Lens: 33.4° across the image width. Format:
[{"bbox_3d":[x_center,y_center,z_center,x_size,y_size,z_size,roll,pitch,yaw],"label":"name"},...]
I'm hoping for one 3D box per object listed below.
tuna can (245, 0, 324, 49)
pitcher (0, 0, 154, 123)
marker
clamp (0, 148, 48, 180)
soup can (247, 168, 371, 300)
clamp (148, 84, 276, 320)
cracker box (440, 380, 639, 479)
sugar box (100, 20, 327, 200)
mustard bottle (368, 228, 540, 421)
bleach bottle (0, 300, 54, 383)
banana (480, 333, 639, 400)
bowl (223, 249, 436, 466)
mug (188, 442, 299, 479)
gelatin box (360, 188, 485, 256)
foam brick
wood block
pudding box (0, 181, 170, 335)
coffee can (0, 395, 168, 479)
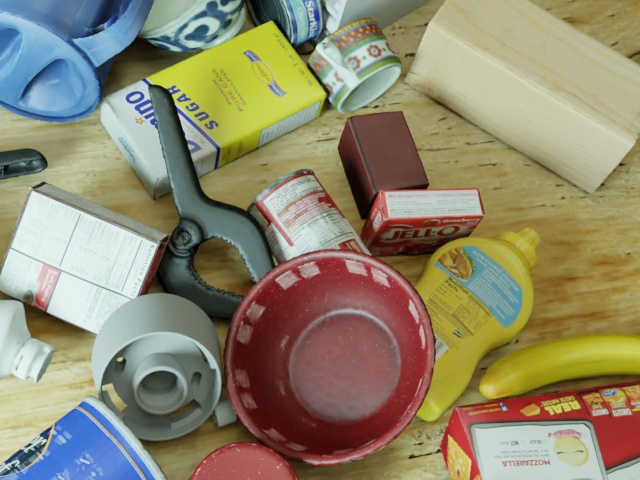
[{"bbox_3d":[-0.035,-0.216,0.971,0.033,0.086,0.086,-30,73,-21],"label":"tuna can"},{"bbox_3d":[-0.206,-0.232,0.918,0.149,0.145,0.242,20,59,-8],"label":"pitcher"},{"bbox_3d":[-0.027,0.121,0.844,0.121,0.020,0.020,-16,68,-18],"label":"marker"},{"bbox_3d":[-0.315,-0.033,0.852,0.171,0.039,0.120,9,57,-2],"label":"clamp"},{"bbox_3d":[-0.006,0.001,0.880,0.068,0.069,0.102,-28,73,-22],"label":"soup can"},{"bbox_3d":[-0.106,-0.013,0.859,0.210,0.036,0.164,32,93,1],"label":"clamp"},{"bbox_3d":[0.199,0.217,0.786,0.164,0.072,0.214,-6,51,-13],"label":"cracker box"},{"bbox_3d":[-0.093,-0.116,0.933,0.176,0.048,0.093,-29,73,-24],"label":"sugar box"},{"bbox_3d":[0.120,0.053,0.884,0.096,0.058,0.191,42,64,12],"label":"mustard bottle"},{"bbox_3d":[-0.315,0.033,0.800,0.251,0.068,0.102,25,82,0],"label":"bleach bottle"},{"bbox_3d":[0.211,0.101,0.876,0.197,0.070,0.037,-5,95,-16],"label":"banana"},{"bbox_3d":[0.012,0.091,0.804,0.162,0.055,0.162,-5,72,16],"label":"bowl"},{"bbox_3d":[-0.046,0.195,0.768,0.117,0.082,0.093,5,63,-9],"label":"mug"},{"bbox_3d":[0.085,-0.014,0.902,0.089,0.073,0.030,-3,66,-13],"label":"gelatin box"},{"bbox_3d":[0.054,-0.066,0.934,0.051,0.053,0.078,-11,68,-16],"label":"foam brick"},{"bbox_3d":[0.195,-0.146,0.980,0.206,0.091,0.090,32,62,6],"label":"wood block"},{"bbox_3d":[-0.185,0.018,0.829,0.113,0.039,0.090,23,99,-1],"label":"pudding box"},{"bbox_3d":[-0.184,0.190,0.732,0.140,0.103,0.103,-38,76,-24],"label":"coffee can"}]
